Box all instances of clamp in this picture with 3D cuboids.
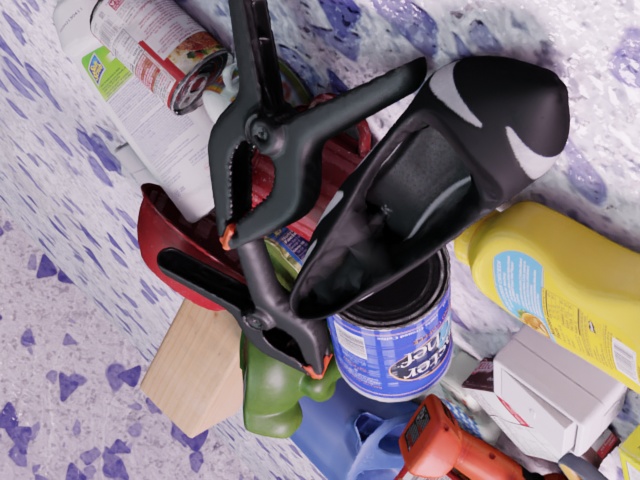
[{"bbox_3d":[-0.058,0.053,0.893,0.120,0.039,0.171,-3,131,44],"label":"clamp"},{"bbox_3d":[-0.020,-0.074,0.708,0.165,0.036,0.210,34,125,27],"label":"clamp"}]

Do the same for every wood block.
[{"bbox_3d":[-0.105,0.105,1.170,0.090,0.090,0.206,41,121,19],"label":"wood block"}]

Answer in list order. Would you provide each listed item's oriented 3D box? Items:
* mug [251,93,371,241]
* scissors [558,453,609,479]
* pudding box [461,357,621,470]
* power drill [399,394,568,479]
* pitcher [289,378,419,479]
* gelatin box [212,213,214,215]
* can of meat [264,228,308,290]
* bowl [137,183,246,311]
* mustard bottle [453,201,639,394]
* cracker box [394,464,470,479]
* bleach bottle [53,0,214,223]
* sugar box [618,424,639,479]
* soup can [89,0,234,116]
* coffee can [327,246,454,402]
[{"bbox_3d":[0.005,-0.051,0.782,0.082,0.093,0.117,33,124,24],"label":"mug"},{"bbox_3d":[0.237,0.211,0.763,0.096,0.016,0.202,54,167,-21],"label":"scissors"},{"bbox_3d":[0.177,0.140,0.868,0.090,0.039,0.114,46,166,-10],"label":"pudding box"},{"bbox_3d":[0.161,0.213,0.901,0.187,0.057,0.184,33,-176,-5],"label":"power drill"},{"bbox_3d":[0.006,0.187,1.234,0.243,0.144,0.149,39,122,35],"label":"pitcher"},{"bbox_3d":[-0.098,0.000,1.078,0.030,0.089,0.073,52,-161,-75],"label":"gelatin box"},{"bbox_3d":[-0.006,0.001,0.910,0.057,0.084,0.102,44,163,6],"label":"can of meat"},{"bbox_3d":[-0.112,0.016,0.984,0.162,0.055,0.162,36,-172,-6],"label":"bowl"},{"bbox_3d":[0.149,0.027,0.643,0.192,0.058,0.096,32,158,39],"label":"mustard bottle"},{"bbox_3d":[0.169,0.286,1.046,0.164,0.072,0.213,37,-178,27],"label":"cracker box"},{"bbox_3d":[-0.149,-0.142,0.938,0.251,0.103,0.068,53,-152,-2],"label":"bleach bottle"},{"bbox_3d":[0.272,0.204,0.774,0.093,0.048,0.176,35,163,38],"label":"sugar box"},{"bbox_3d":[-0.129,-0.159,0.865,0.102,0.068,0.068,44,163,10],"label":"soup can"},{"bbox_3d":[0.055,0.057,0.857,0.103,0.102,0.140,38,161,25],"label":"coffee can"}]
